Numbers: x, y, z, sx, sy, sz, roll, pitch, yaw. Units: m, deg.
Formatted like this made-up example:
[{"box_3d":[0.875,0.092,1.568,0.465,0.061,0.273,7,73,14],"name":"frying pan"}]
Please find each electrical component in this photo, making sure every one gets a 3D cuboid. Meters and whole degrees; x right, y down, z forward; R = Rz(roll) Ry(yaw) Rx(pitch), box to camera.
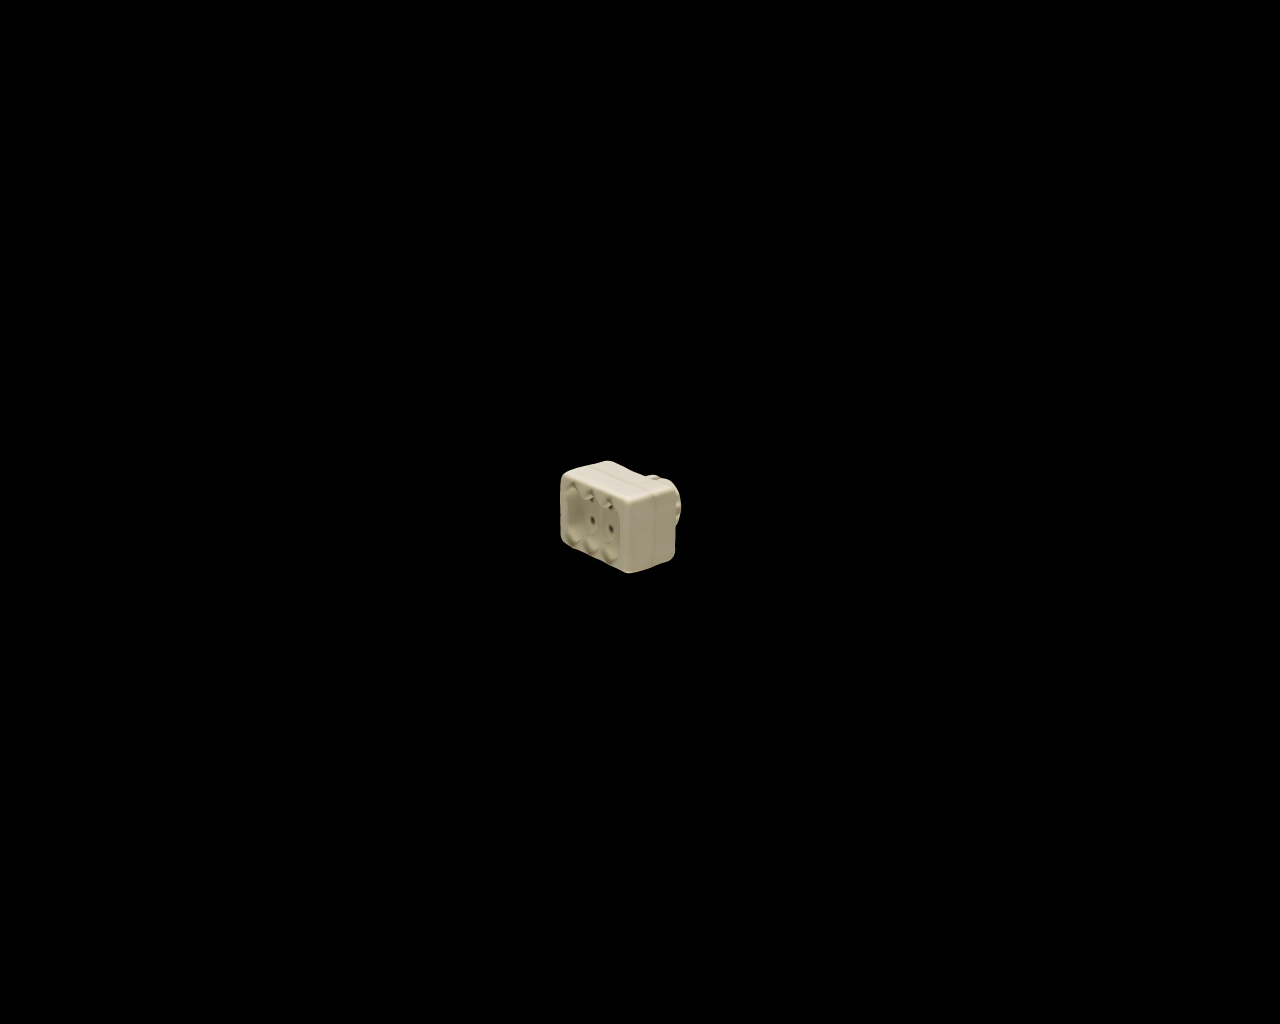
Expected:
[{"box_3d":[0.001,-0.003,0.650,0.077,0.047,0.066,-17,28,-37],"name":"electrical component"}]
